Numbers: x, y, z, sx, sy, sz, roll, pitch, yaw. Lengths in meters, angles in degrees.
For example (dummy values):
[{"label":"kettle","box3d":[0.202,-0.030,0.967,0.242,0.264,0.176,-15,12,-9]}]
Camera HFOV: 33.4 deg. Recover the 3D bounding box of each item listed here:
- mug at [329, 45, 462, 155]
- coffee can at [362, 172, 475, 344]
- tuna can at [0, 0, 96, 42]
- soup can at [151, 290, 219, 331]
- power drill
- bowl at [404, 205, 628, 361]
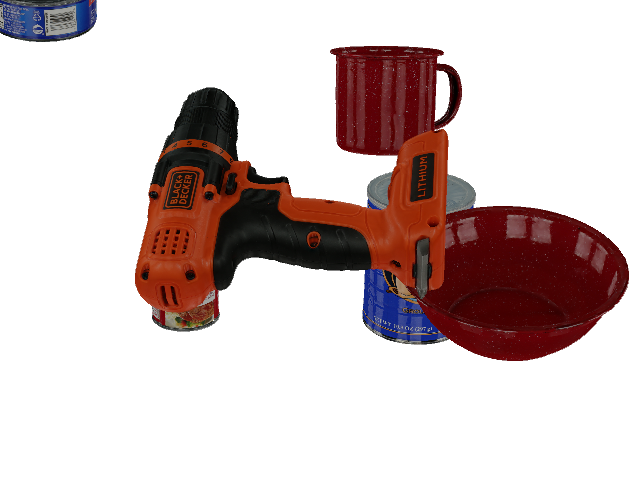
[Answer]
[{"label":"mug","box3d":[0.065,-0.117,0.885,0.117,0.081,0.093,-7,16,-25]},{"label":"coffee can","box3d":[0.094,0.015,1.035,0.103,0.140,0.103,1,26,-1]},{"label":"tuna can","box3d":[-0.220,-0.189,0.843,0.086,0.034,0.086,4,35,-3]},{"label":"soup can","box3d":[-0.135,0.030,1.056,0.068,0.102,0.068,1,22,0]},{"label":"power drill","box3d":[-0.014,-0.031,0.671,0.188,0.184,0.057,0,-42,7]},{"label":"bowl","box3d":[0.136,0.037,0.768,0.162,0.055,0.162,-2,32,1]}]
